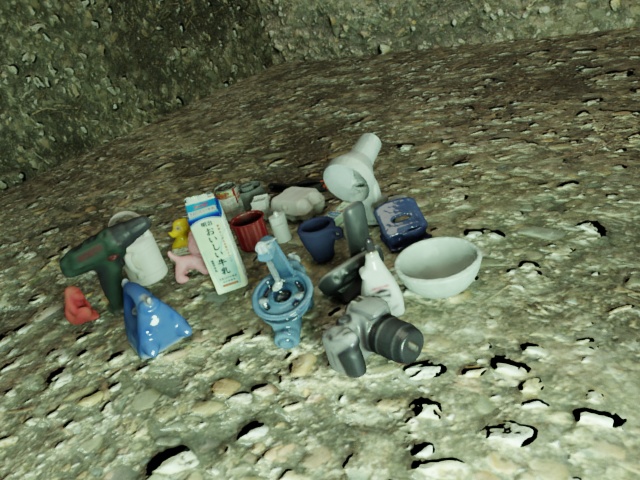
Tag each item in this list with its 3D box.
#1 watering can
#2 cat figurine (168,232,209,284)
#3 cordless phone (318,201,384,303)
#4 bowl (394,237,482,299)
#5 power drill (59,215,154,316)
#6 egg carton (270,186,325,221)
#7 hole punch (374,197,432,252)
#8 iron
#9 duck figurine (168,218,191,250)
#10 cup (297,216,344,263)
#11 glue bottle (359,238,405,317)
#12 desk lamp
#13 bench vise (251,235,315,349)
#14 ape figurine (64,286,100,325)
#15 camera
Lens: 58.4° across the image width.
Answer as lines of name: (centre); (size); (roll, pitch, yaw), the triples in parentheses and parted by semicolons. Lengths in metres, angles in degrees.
watering can: (-0.473, 0.012, 1.467); (0.101, 0.194, 0.172); (-25, 28, -17)
cat figurine: (-0.315, 0.031, 1.429); (0.128, 0.118, 0.067); (-20, 27, -9)
cordless phone: (0.053, 0.020, 1.172); (0.148, 0.185, 0.093); (-31, 31, -28)
bowl: (0.231, 0.065, 1.112); (0.167, 0.075, 0.167); (-13, 27, 7)
power drill: (-0.476, 0.064, 1.352); (0.229, 0.209, 0.075); (-19, 27, -7)
egg carton: (-0.064, -0.099, 1.591); (0.149, 0.069, 0.107); (8, 36, 39)
hole punch: (0.189, -0.038, 1.313); (0.108, 0.091, 0.101); (-19, 27, -5)
iron: (-0.377, 0.145, 1.217); (0.119, 0.142, 0.257); (-31, 30, -27)
duck figurine: (-0.374, -0.021, 1.595); (0.105, 0.086, 0.077); (-33, 31, -29)
cup: (0.012, 0.005, 1.324); (0.117, 0.095, 0.092); (5, 33, 35)
glue bottle: (0.105, 0.071, 1.059); (0.078, 0.173, 0.037); (-18, 27, -4)
desk lamp: (0.112, -0.143, 1.419); (0.117, 0.214, 0.204); (4, 33, 34)
bench vise: (-0.083, 0.073, 1.108); (0.121, 0.220, 0.207); (-18, 27, -3)
ape figurine: (-0.579, 0.152, 1.371); (0.076, 0.092, 0.077); (-16, 27, 0)
camera: (0.094, 0.162, 0.973); (0.143, 0.101, 0.136); (-34, 32, -31)
